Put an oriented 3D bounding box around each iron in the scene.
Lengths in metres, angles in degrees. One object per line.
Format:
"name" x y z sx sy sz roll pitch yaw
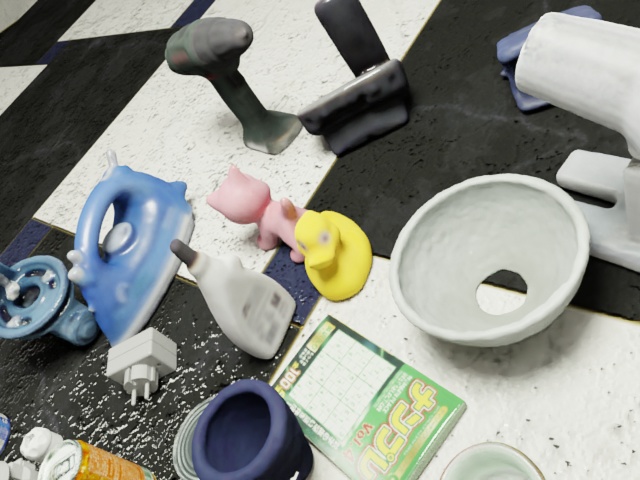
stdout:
"iron" -0.270 0.005 0.765 0.118 0.142 0.258 -13 49 27

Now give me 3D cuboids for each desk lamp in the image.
"desk lamp" 0.234 -0.067 0.412 0.202 0.214 0.118 25 72 45

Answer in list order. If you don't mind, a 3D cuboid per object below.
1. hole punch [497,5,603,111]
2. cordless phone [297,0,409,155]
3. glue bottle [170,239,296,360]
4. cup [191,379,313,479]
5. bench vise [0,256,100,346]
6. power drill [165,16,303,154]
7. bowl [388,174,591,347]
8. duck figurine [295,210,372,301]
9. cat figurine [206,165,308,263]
"hole punch" 0.244 -0.210 0.619 0.108 0.091 0.101 -18 46 23
"cordless phone" 0.021 -0.210 0.708 0.147 0.186 0.094 -28 43 13
"glue bottle" -0.090 0.050 0.574 0.037 0.174 0.078 3 57 37
"cup" -0.050 0.190 0.485 0.091 0.095 0.118 -11 50 28
"bench vise" -0.427 0.069 0.763 0.206 0.220 0.121 -10 50 29
"power drill" -0.115 -0.218 0.794 0.228 0.209 0.076 22 70 45
"bowl" 0.149 0.027 0.497 0.167 0.075 0.167 -19 46 21
"duck figurine" 0.006 0.002 0.612 0.077 0.086 0.104 -21 45 20
"cat figurine" -0.069 -0.039 0.676 0.127 0.118 0.067 14 64 42
